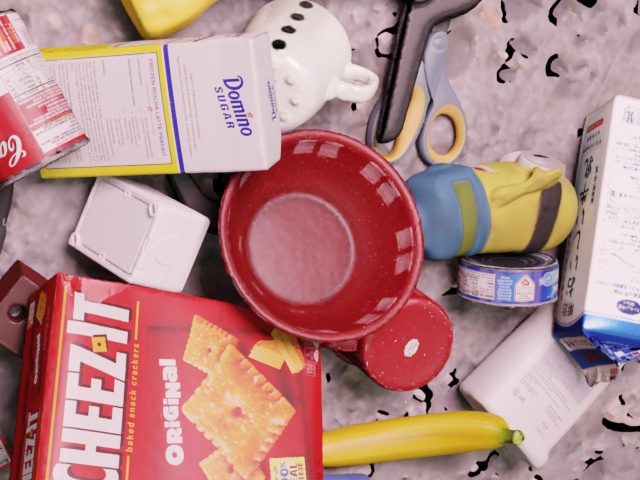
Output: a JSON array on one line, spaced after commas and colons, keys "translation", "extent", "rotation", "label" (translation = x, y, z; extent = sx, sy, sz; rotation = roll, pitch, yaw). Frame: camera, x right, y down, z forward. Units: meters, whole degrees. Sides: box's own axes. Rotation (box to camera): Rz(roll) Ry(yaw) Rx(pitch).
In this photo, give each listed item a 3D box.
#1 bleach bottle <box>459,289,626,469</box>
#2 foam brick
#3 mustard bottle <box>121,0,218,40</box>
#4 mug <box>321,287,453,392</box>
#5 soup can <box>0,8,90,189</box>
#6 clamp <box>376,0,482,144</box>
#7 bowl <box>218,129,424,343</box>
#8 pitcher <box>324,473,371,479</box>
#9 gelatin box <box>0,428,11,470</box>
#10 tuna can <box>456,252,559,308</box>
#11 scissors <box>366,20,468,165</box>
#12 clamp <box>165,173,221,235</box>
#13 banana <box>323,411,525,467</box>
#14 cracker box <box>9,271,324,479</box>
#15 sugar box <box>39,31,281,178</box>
[{"translation": [0.247, 0.083, 0.963], "extent": [0.250, 0.068, 0.102], "rotation": [-42, 110, -7], "label": "bleach bottle"}, {"translation": [-0.211, 0.061, 0.803], "extent": [0.078, 0.051, 0.053], "rotation": [39, 88, -23], "label": "foam brick"}, {"translation": [-0.062, -0.226, 0.777], "extent": [0.191, 0.058, 0.096], "rotation": [-28, 90, -11], "label": "mustard bottle"}, {"translation": [0.047, 0.075, 0.880], "extent": [0.117, 0.082, 0.093], "rotation": [1, 103, -19], "label": "mug"}, {"translation": [-0.209, -0.095, 0.716], "extent": [0.068, 0.068, 0.102], "rotation": [-30, 100, -10], "label": "soup can"}, {"translation": [0.061, -0.203, 0.833], "extent": [0.164, 0.036, 0.210], "rotation": [41, 90, -17], "label": "clamp"}, {"translation": [-0.005, 0.001, 0.802], "extent": [0.162, 0.055, 0.162], "rotation": [5, 76, -20], "label": "bowl"}, {"translation": [-0.080, 0.255, 0.865], "extent": [0.242, 0.145, 0.149], "rotation": [8, 88, -17], "label": "pitcher"}, {"translation": [-0.284, 0.146, 0.811], "extent": [0.073, 0.030, 0.089], "rotation": [-25, 109, -13], "label": "gelatin box"}, {"translation": [0.159, 0.031, 0.906], "extent": [0.086, 0.086, 0.034], "rotation": [-3, 102, -19], "label": "tuna can"}, {"translation": [0.108, -0.147, 0.882], "extent": [0.096, 0.016, 0.202], "rotation": [28, 93, -24], "label": "scissors"}, {"translation": [-0.047, -0.038, 0.844], "extent": [0.171, 0.039, 0.120], "rotation": [39, 77, -24], "label": "clamp"}, {"translation": [0.076, 0.169, 0.913], "extent": [0.198, 0.069, 0.037], "rotation": [-9, 76, 12], "label": "banana"}, {"translation": [-0.101, 0.123, 0.760], "extent": [0.213, 0.072, 0.164], "rotation": [13, 64, -29], "label": "cracker box"}, {"translation": [-0.118, -0.094, 0.754], "extent": [0.176, 0.048, 0.093], "rotation": [-1, 107, 14], "label": "sugar box"}]
